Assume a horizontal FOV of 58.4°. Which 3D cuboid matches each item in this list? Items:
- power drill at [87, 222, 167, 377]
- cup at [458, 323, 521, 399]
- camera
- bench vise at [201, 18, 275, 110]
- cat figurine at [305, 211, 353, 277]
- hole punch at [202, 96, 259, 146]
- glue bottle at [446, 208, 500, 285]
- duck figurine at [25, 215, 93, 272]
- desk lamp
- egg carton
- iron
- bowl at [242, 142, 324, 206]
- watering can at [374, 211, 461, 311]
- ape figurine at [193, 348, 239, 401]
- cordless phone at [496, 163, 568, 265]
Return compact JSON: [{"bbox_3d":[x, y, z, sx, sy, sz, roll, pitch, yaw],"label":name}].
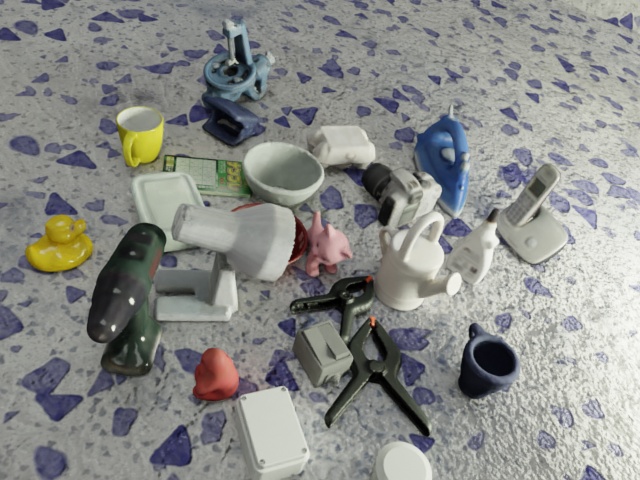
[{"bbox_3d":[-0.266,0.096,0.800,0.075,0.208,0.229,9,44,-7],"label":"power drill"},{"bbox_3d":[0.258,0.204,0.932,0.092,0.095,0.117,-2,47,-18],"label":"cup"},{"bbox_3d":[0.166,-0.114,1.218,0.143,0.101,0.136,-22,56,-33],"label":"camera"},{"bbox_3d":[-0.191,-0.425,1.335,0.121,0.220,0.208,24,44,8],"label":"bench vise"},{"bbox_3d":[0.010,0.004,1.040,0.067,0.118,0.127,-6,48,-22],"label":"cat figurine"},{"bbox_3d":[-0.199,-0.281,1.281,0.108,0.091,0.101,32,46,16],"label":"hole punch"},{"bbox_3d":[0.302,0.007,1.086,0.078,0.173,0.037,38,48,21],"label":"glue bottle"},{"bbox_3d":[-0.428,-0.002,0.937,0.105,0.086,0.077,-22,55,-33],"label":"duck figurine"},{"bbox_3d":[-0.154,0.031,0.895,0.203,0.213,0.117,1,46,-16],"label":"desk lamp"},{"bbox_3d":[0.048,-0.208,1.298,0.151,0.069,0.107,-6,48,-22],"label":"egg carton"},{"bbox_3d":[0.300,-0.186,1.300,0.119,0.141,0.258,4,45,-12],"label":"iron"},{"bbox_3d":[-0.080,-0.123,1.171,0.167,0.075,0.167,9,44,-8],"label":"bowl"},{"bbox_3d":[0.172,0.032,1.006,0.172,0.194,0.101,29,45,13],"label":"watering can"},{"bbox_3d":[-0.153,0.188,0.827,0.076,0.092,0.078,29,45,13],"label":"ape figurine"},{"bbox_3d":[0.458,-0.053,1.183,0.094,0.185,0.147,-14,52,-28],"label":"cordless phone"}]
